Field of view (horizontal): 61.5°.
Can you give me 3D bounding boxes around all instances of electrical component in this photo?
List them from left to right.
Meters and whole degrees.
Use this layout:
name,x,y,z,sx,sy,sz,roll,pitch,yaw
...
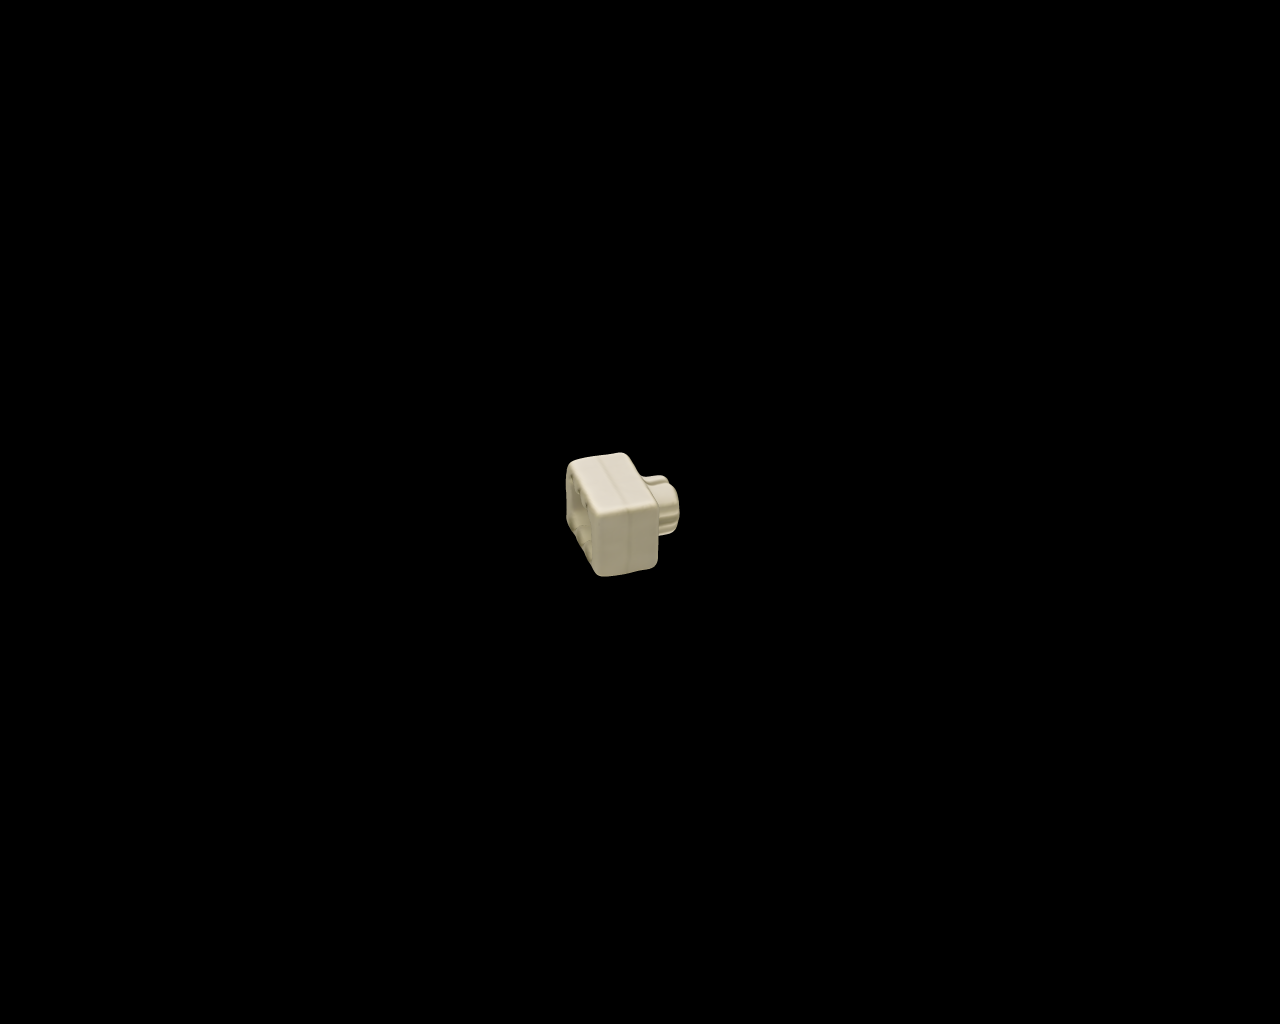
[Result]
name,x,y,z,sx,sy,sz,roll,pitch,yaw
electrical component,0.001,-0.003,0.650,0.077,0.047,0.066,-10,35,-15
